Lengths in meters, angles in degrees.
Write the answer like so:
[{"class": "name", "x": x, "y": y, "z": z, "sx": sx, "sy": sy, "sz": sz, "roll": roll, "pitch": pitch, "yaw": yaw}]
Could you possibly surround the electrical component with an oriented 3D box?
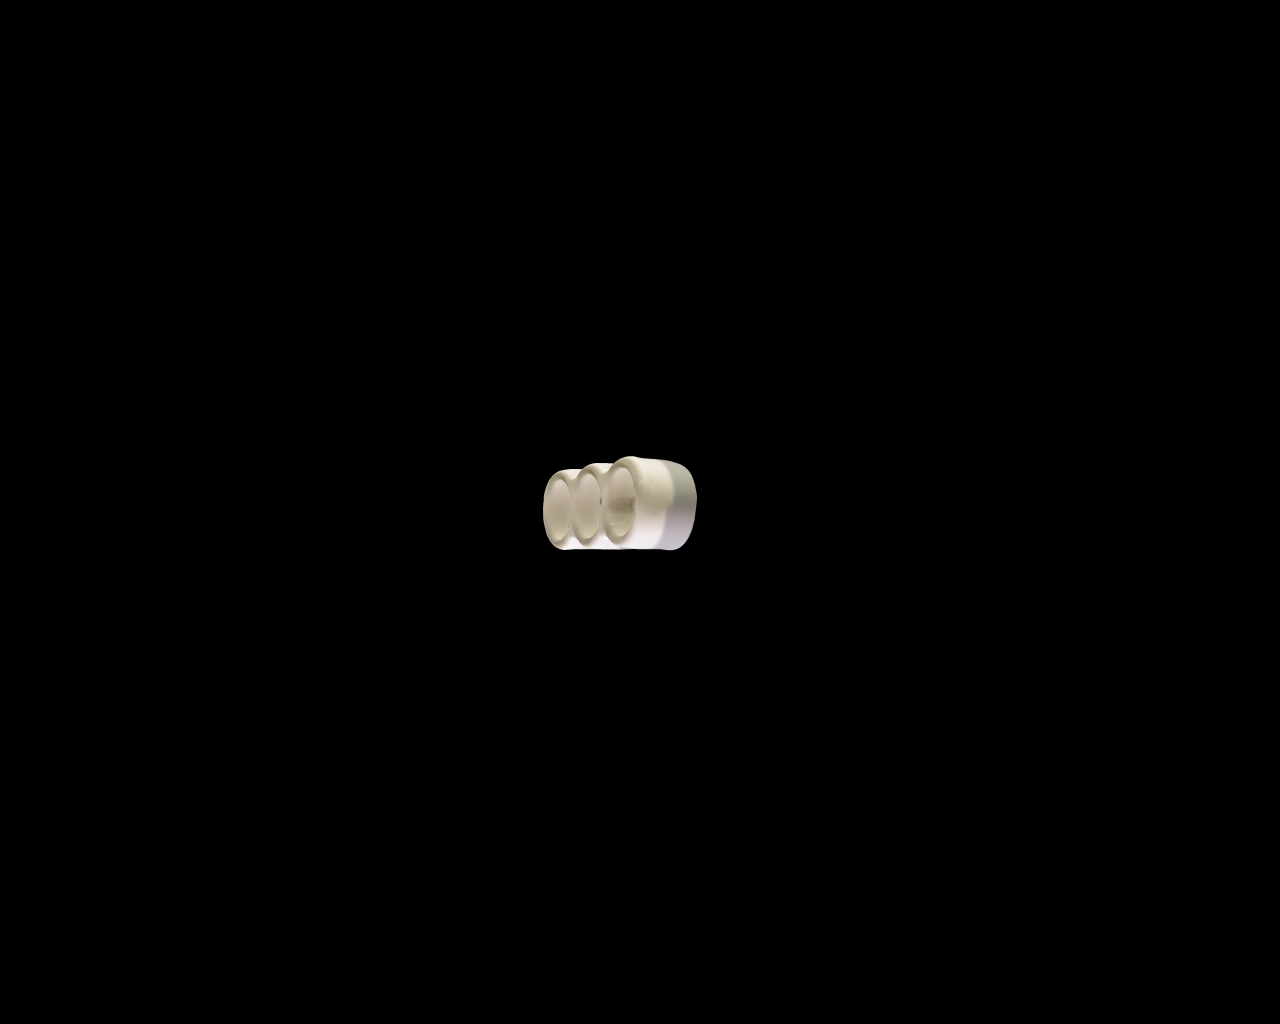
[{"class": "electrical component", "x": 0.001, "y": -0.003, "z": 0.650, "sx": 0.074, "sy": 0.052, "sz": 0.138, "roll": 1, "pitch": -2, "yaw": -28}]
